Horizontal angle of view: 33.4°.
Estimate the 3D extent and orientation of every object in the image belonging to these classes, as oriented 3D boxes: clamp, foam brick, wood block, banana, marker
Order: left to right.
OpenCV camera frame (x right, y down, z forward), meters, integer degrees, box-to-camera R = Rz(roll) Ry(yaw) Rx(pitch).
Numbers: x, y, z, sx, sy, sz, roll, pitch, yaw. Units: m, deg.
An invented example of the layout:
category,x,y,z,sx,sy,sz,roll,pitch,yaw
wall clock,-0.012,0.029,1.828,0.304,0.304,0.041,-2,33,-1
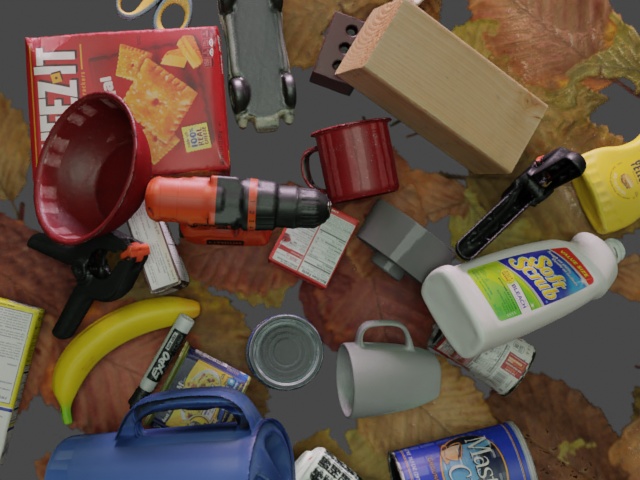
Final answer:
category,x,y,z,sx,sy,sz,roll,pitch,yaw
clamp,-0.246,0.043,1.139,0.039,0.172,0.120,-21,100,-50
banana,-0.226,0.114,1.177,0.197,0.037,0.069,-40,112,-5
marker,-0.176,0.136,1.172,0.020,0.020,0.121,31,96,-1
foam brick,0.026,-0.212,1.218,0.053,0.051,0.078,20,83,-3
wood block,0.133,-0.165,1.175,0.206,0.090,0.091,33,82,-18
clamp,0.237,-0.062,1.151,0.036,0.209,0.165,50,124,0

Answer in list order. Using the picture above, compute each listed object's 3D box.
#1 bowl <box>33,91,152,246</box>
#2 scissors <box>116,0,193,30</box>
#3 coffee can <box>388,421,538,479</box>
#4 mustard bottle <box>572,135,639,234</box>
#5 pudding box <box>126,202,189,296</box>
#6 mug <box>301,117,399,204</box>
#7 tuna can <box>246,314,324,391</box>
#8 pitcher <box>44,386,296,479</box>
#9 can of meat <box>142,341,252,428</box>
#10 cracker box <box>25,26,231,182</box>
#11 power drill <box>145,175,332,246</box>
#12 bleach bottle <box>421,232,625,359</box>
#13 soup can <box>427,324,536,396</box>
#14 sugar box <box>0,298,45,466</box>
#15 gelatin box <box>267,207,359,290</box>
category,x,y,z,sx,sy,sz,roll,pitch,yaw
bowl,-0.222,-0.067,1.091,0.055,0.162,0.162,19,81,-47
scissors,-0.144,-0.309,1.231,0.201,0.016,0.096,-39,90,-7
coffee can,0.154,0.263,1.158,0.140,0.103,0.103,-13,86,-6
mustard bottle,0.392,-0.083,1.232,0.191,0.058,0.096,-22,85,-7
pudding box,-0.180,0.003,1.160,0.039,0.090,0.113,-22,87,-2
mug,0.031,-0.085,1.195,0.117,0.093,0.081,-11,90,25
tuna can,-0.039,0.125,1.188,0.086,0.034,0.086,1,83,-7
pitcher,-0.155,0.242,1.089,0.243,0.145,0.149,-4,62,18
can of meat,-0.133,0.174,1.166,0.084,0.057,0.102,27,83,-3
cracker box,-0.211,-0.146,1.182,0.213,0.072,0.164,-4,85,-4
power drill,-0.085,-0.030,1.124,0.184,0.188,0.057,5,83,-3
bleach bottle,0.237,0.042,1.175,0.250,0.068,0.102,-21,72,-31
soup can,0.181,0.119,1.191,0.102,0.068,0.068,34,83,-1
sugar box,-0.367,0.149,1.156,0.093,0.048,0.176,15,87,-3
gelatin box,-0.008,0.002,1.206,0.073,0.030,0.089,27,83,-3
